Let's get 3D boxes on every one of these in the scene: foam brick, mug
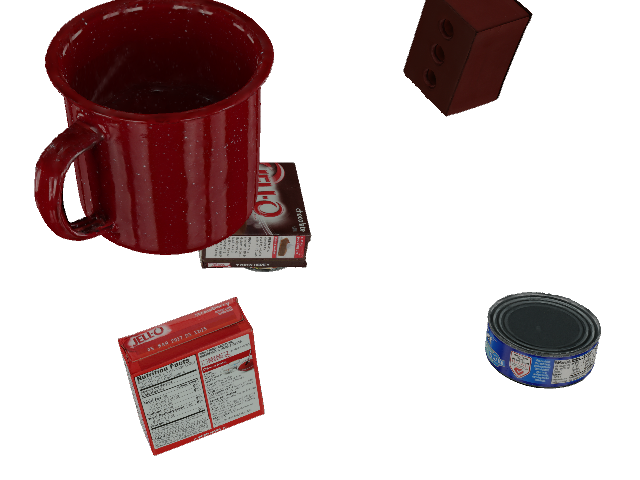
[{"bbox_3d":[0.099,-0.134,0.729,0.051,0.053,0.078,-23,-32,-29],"label":"foam brick"},{"bbox_3d":[-0.074,-0.041,0.457,0.093,0.081,0.117,27,48,23],"label":"mug"}]

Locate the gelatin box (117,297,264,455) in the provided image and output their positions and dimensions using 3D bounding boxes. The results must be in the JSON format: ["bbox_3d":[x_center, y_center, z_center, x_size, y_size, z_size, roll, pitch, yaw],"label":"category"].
[{"bbox_3d":[-0.074,0.080,0.626,0.073,0.089,0.030,-20,49,-14],"label":"gelatin box"}]

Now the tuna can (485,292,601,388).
[{"bbox_3d":[0.171,0.076,0.824,0.086,0.034,0.086,1,30,-1],"label":"tuna can"}]

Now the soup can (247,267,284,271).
[{"bbox_3d":[-0.067,-0.023,1.272,0.068,0.102,0.068,0,27,0],"label":"soup can"}]

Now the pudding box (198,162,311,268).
[{"bbox_3d":[-0.060,-0.023,0.889,0.090,0.039,0.113,-1,38,-9],"label":"pudding box"}]
